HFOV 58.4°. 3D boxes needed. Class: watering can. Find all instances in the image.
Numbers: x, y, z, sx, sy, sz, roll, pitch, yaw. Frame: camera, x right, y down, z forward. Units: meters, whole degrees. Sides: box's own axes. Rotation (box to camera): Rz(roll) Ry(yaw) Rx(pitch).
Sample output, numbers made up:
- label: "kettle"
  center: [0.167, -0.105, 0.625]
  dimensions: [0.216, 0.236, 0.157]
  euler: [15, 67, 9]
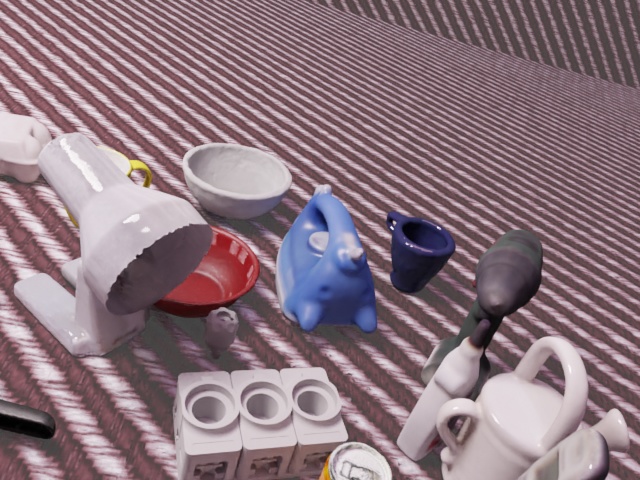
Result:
- label: "watering can"
  center: [0.202, 0.174, 0.544]
  dimensions: [0.173, 0.194, 0.100]
  euler: [0, 36, -24]

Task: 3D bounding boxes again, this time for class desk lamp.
- label: "desk lamp"
  center: [-0.217, 0.015, 0.574]
  dimensions: [0.202, 0.213, 0.118]
  euler: [33, 36, 23]

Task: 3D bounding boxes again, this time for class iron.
- label: "iron"
  center: [0.007, 0.003, 0.759]
  dimensions: [0.119, 0.141, 0.257]
  euler: [4, 35, -18]

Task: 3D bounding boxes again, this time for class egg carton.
- label: "egg carton"
  center: [-0.465, -0.136, 0.818]
  dimensions: [0.150, 0.069, 0.107]
  euler: [6, 34, -17]

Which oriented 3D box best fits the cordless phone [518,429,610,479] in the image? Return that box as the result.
- label: "cordless phone"
  center: [0.161, 0.238, 0.440]
  dimensions: [0.094, 0.185, 0.148]
  euler: [21, 33, 7]

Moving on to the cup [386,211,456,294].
- label: "cup"
  center: [0.128, 0.021, 0.830]
  dimensions: [0.092, 0.095, 0.117]
  euler: [-15, 44, -39]

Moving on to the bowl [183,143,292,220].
- label: "bowl"
  center: [-0.130, -0.080, 0.881]
  dimensions: [0.167, 0.075, 0.167]
  euler: [12, 33, -8]

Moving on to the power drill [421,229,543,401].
- label: "power drill"
  center: [0.192, 0.087, 0.657]
  dimensions: [0.075, 0.208, 0.230]
  euler: [27, 34, 16]

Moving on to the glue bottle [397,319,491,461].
- label: "glue bottle"
  center: [0.132, 0.146, 0.575]
  dimensions: [0.037, 0.173, 0.078]
  euler: [35, 37, 27]
